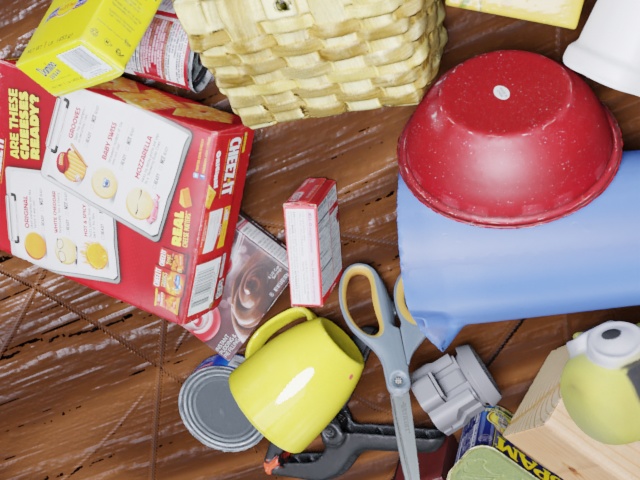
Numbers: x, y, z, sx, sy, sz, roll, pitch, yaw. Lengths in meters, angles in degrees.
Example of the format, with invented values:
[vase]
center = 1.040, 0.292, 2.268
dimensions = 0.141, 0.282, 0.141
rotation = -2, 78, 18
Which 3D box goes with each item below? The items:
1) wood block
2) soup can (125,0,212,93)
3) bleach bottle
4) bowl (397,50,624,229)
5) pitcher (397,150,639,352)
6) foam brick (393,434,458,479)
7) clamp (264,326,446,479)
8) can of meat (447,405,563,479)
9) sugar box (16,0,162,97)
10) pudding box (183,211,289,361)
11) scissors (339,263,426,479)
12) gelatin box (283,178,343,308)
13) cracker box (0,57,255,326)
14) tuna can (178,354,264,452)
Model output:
[wood block]
center = 0.263, 0.173, 0.836
dimensions = 0.206, 0.091, 0.090
rotation = 35, 70, 0
[soup can]
center = -0.136, -0.163, 0.849
dimensions = 0.102, 0.068, 0.068
rotation = 16, 112, 9
[bleach bottle]
center = 0.259, -0.218, 0.711
dimensions = 0.102, 0.068, 0.251
rotation = 8, 112, -34
[bowl]
center = 0.132, -0.085, 0.755
dimensions = 0.162, 0.162, 0.055
rotation = 1, 139, 14
[pitcher]
center = 0.180, -0.016, 0.797
dimensions = 0.243, 0.145, 0.149
rotation = -5, 120, 12
[foam brick]
center = 0.098, 0.211, 0.917
dimensions = 0.051, 0.078, 0.053
rotation = -25, 103, 20
[clamp]
center = 0.015, 0.152, 0.939
dimensions = 0.172, 0.039, 0.120
rotation = -25, 83, 23
[can of meat]
center = 0.161, 0.194, 0.890
dimensions = 0.102, 0.083, 0.057
rotation = 35, 113, 1
[sugar box]
center = -0.146, -0.192, 0.777
dimensions = 0.094, 0.176, 0.048
rotation = -6, 146, 45
[pudding box]
center = -0.081, 0.035, 0.921
dimensions = 0.090, 0.039, 0.114
rotation = 37, 113, 0
[scissors]
center = 0.078, 0.101, 0.854
dimensions = 0.096, 0.016, 0.202
rotation = -21, 65, -6
[gelatin box]
center = -0.006, 0.001, 0.871
dimensions = 0.030, 0.073, 0.089
rotation = 0, 109, 14
[cracker box]
center = -0.169, -0.046, 0.876
dimensions = 0.214, 0.072, 0.164
rotation = 20, 111, 22
[tuna can]
center = -0.082, 0.146, 0.964
dimensions = 0.086, 0.033, 0.086
rotation = 5, 110, 13
